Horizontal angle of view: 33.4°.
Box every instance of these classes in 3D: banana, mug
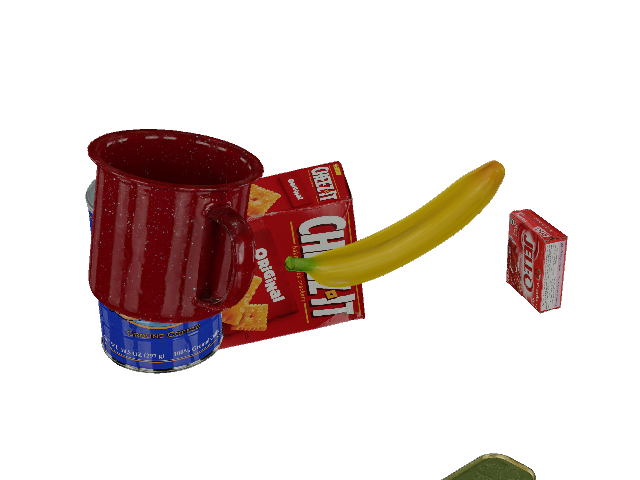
[{"bbox_3d":[0.070,-0.005,0.899,0.198,0.037,0.069,-27,-20,9],"label":"banana"},{"bbox_3d":[-0.074,-0.003,0.571,0.093,0.081,0.117,-12,30,-43],"label":"mug"}]

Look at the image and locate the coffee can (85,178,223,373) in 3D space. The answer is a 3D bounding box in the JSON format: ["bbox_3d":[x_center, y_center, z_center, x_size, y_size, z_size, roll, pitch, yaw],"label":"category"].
[{"bbox_3d":[-0.131,0.021,0.862,0.103,0.140,0.103,1,30,-1],"label":"coffee can"}]

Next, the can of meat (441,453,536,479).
[{"bbox_3d":[0.132,0.240,0.889,0.101,0.084,0.058,-21,28,-36],"label":"can of meat"}]

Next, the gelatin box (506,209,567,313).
[{"bbox_3d":[0.229,0.021,1.138,0.030,0.089,0.073,-12,29,-17],"label":"gelatin box"}]

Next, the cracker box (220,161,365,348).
[{"bbox_3d":[-0.070,0.024,1.052,0.213,0.164,0.072,-11,42,-3],"label":"cracker box"}]
